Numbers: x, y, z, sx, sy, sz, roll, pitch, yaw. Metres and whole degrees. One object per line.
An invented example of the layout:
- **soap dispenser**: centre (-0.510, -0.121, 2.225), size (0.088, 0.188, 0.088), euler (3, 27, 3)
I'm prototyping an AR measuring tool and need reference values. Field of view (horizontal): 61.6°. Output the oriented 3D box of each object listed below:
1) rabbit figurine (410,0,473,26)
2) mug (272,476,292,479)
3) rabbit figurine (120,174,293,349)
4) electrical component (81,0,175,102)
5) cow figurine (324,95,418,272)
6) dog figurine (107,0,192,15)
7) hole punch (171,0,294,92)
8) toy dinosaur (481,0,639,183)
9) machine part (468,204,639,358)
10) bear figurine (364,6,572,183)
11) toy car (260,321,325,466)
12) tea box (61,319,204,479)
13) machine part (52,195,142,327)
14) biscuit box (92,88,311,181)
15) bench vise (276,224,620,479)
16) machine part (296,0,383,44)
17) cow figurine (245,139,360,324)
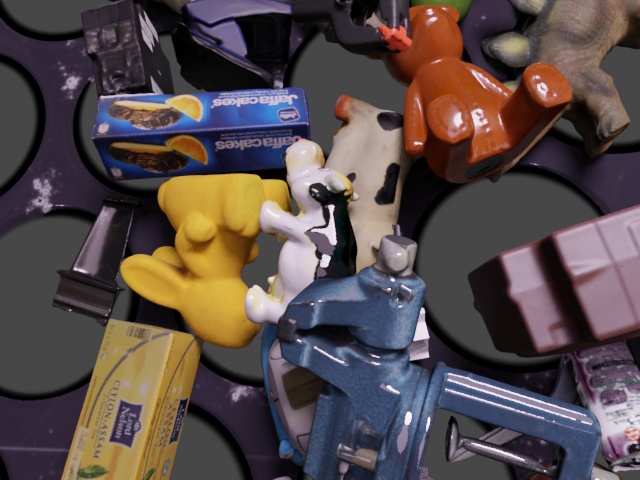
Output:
- **rabbit figurine**: centre (0.120, -0.312, 0.598), size (0.159, 0.121, 0.170), euler (-26, 94, -8)
- **mug**: centre (-0.042, 0.283, 0.467), size (0.107, 0.081, 0.109), euler (52, 119, 32)
- **rabbit figurine**: centre (-0.109, 0.023, 0.531), size (0.162, 0.122, 0.173), euler (-4, 95, 8)
- **electrical component**: centre (-0.203, -0.187, 0.585), size (0.058, 0.114, 0.134), euler (-14, 72, -1)
- **cow figurine**: centre (0.047, -0.038, 0.543), size (0.127, 0.085, 0.195), euler (18, 78, 16)
- **dog figurine**: centre (-0.170, -0.293, 0.632), size (0.191, 0.121, 0.172), euler (-8, 116, 38)
- **hole punch**: centre (-0.089, -0.204, 0.573), size (0.116, 0.142, 0.092), euler (24, 82, -3)
- **toy dinosaur**: centre (0.296, -0.249, 0.550), size (0.199, 0.105, 0.471), euler (39, 85, 13)
- **machine part**: centre (0.238, 0.030, 0.442), size (0.201, 0.201, 0.087), euler (-18, 80, 1)
- **bear figurine**: centre (0.117, -0.156, 0.491), size (0.120, 0.132, 0.196), euler (-17, 73, -2)
- **toy car**: centre (0.001, 0.135, 0.495), size (0.109, 0.103, 0.161), euler (-21, 78, 0)
- **tea box**: centre (-0.173, 0.166, 0.509), size (0.068, 0.098, 0.169), euler (10, 80, 9)
- **machine part**: centre (-0.236, 0.016, 0.582), size (0.084, 0.039, 0.139), euler (18, 81, 15)
- **biscuit box**: centre (-0.110, -0.104, 0.527), size (0.203, 0.062, 0.059), euler (-5, 53, -4)
- **bench vise**: centre (0.088, 0.113, 0.381), size (0.241, 0.129, 0.223), euler (15, 95, 15)
- **machine part**: centre (-0.008, -0.311, 0.613), size (0.079, 0.079, 0.243), euler (-34, 76, -2)
- **cow figurine**: centre (-0.001, -0.003, 0.471), size (0.098, 0.068, 0.167), euler (11, 91, 21)
